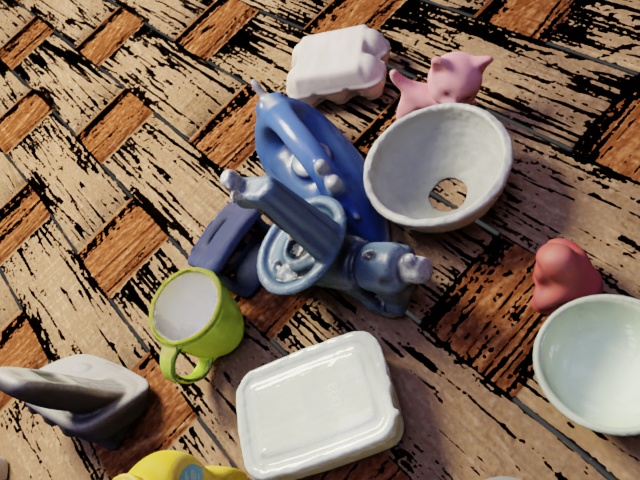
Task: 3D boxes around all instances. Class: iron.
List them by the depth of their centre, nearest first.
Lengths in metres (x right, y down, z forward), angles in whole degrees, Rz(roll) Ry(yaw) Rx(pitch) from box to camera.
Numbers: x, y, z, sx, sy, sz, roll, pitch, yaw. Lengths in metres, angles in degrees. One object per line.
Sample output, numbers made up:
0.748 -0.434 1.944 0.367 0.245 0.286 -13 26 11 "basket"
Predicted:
-0.005 -0.092 0.694 0.118 0.142 0.257 -37 53 0 "iron"

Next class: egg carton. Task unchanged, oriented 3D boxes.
0.026 -0.245 0.817 0.150 0.070 0.107 -4 60 23 "egg carton"

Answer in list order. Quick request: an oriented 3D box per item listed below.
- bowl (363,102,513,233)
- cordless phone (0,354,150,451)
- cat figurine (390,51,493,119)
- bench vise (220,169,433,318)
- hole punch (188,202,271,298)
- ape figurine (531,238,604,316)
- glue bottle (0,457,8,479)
0.138 -0.070 0.656 0.167 0.075 0.167 -11 57 19 "bowl"
-0.300 0.163 0.650 0.147 0.186 0.094 10 66 30 "cordless phone"
0.145 -0.188 0.697 0.127 0.118 0.067 12 67 30 "cat figurine"
0.007 -0.008 0.589 0.207 0.220 0.121 -7 59 21 "bench vise"
-0.115 0.004 0.718 0.100 0.091 0.109 24 73 34 "hole punch"
0.227 0.031 0.543 0.076 0.092 0.078 35 80 36 "ape figurine"
-0.459 0.269 0.667 0.078 0.174 0.037 -27 53 8 "glue bottle"
